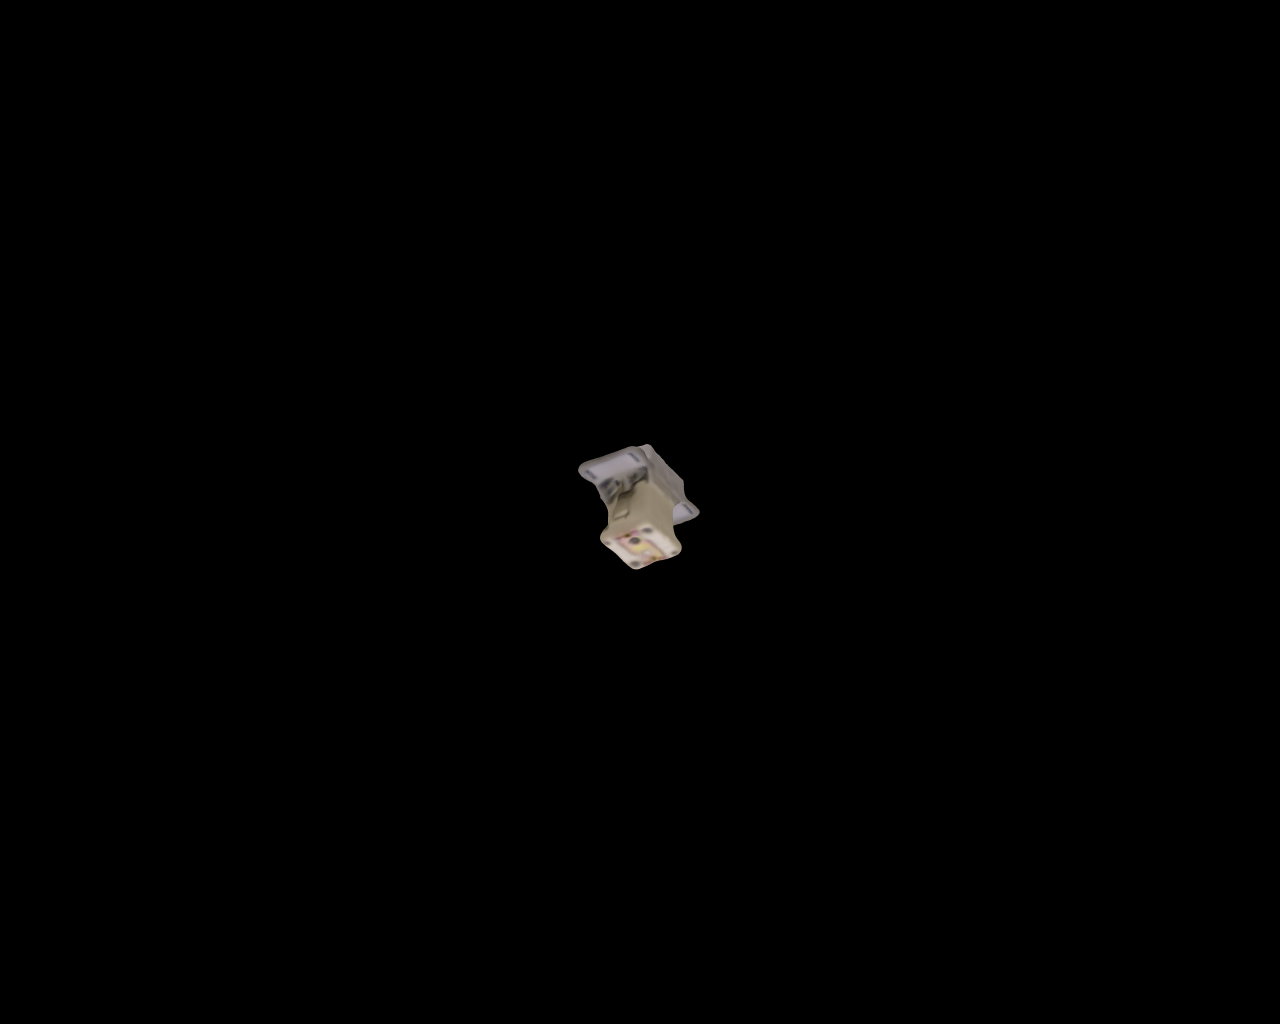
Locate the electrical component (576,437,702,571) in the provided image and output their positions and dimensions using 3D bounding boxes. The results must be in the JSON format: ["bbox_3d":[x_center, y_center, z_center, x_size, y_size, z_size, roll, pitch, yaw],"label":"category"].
[{"bbox_3d":[0.001,-0.003,0.650,0.042,0.064,0.081,-20,-40,25],"label":"electrical component"}]
